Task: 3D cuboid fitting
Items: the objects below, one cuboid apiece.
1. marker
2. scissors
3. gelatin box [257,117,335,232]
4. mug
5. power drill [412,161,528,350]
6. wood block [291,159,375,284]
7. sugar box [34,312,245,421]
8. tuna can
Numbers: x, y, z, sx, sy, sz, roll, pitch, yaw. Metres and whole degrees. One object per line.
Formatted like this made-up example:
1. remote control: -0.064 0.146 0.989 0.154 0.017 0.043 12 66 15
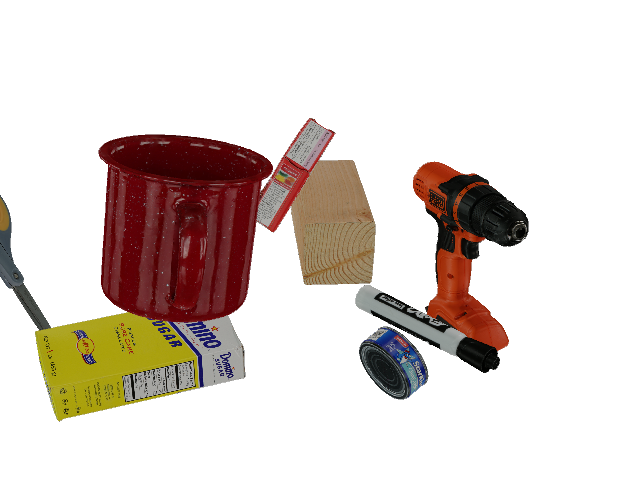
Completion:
1. marker: 0.075 0.062 0.751 0.121 0.020 0.020 26 17 38
2. scissors: -0.313 0.021 1.094 0.016 0.201 0.096 -25 27 24
3. gelatin box: -0.026 -0.060 0.952 0.030 0.073 0.089 31 34 -3
4. mug: -0.074 -0.003 0.572 0.093 0.081 0.117 2 19 -16
5. power drill: 0.160 0.023 1.122 0.057 0.188 0.185 -12 25 -19
6. wood block: 0.013 -0.028 1.435 0.090 0.090 0.206 -1 27 -6
7. sugar box: -0.166 0.105 0.984 0.176 0.048 0.093 -14 35 -17
8. tuna can: 0.086 0.147 1.271 0.033 0.086 0.086 -36 17 -26
